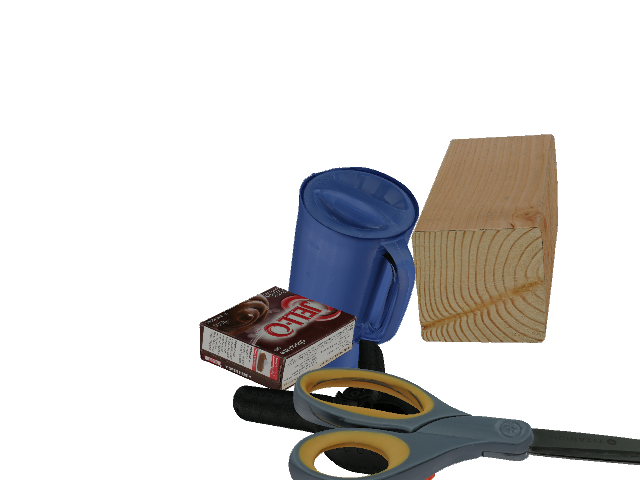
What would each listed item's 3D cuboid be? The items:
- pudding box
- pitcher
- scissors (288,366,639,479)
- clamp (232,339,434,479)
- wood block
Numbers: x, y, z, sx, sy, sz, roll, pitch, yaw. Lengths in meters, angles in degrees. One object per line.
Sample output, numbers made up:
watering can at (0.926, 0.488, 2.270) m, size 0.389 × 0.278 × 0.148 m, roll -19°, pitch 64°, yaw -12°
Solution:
pudding box at (-0.036, 0.083, 0.919) m, size 0.090 × 0.039 × 0.113 m, roll 18°, pitch 26°, yaw 30°
pitcher at (0.030, 0.051, 1.222) m, size 0.145 × 0.243 × 0.149 m, roll 14°, pitch 38°, yaw 4°
scissors at (0.073, 0.100, 0.484) m, size 0.202 × 0.016 × 0.096 m, roll 12°, pitch 32°, yaw 22°
clamp at (0.014, 0.119, 0.721) m, size 0.120 × 0.039 × 0.172 m, roll -21°, pitch 20°, yaw -14°
wood block at (0.135, -0.008, 0.834) m, size 0.091 × 0.090 × 0.206 m, roll -1°, pitch 23°, yaw 15°
